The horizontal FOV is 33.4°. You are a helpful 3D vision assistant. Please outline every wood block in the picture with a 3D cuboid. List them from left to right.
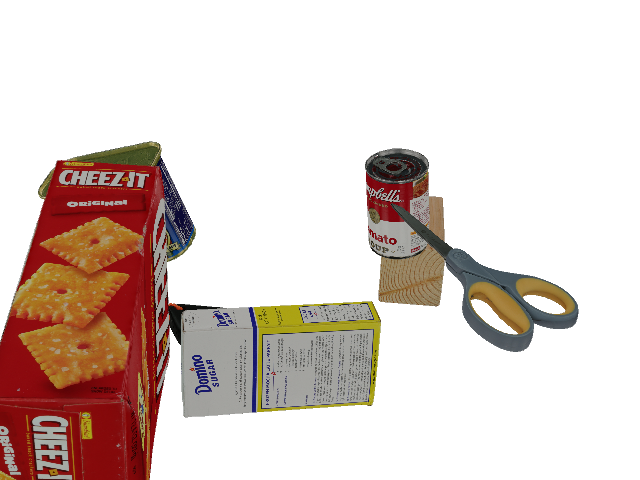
[{"bbox_3d":[0.138,0.010,1.602,0.091,0.090,0.206,4,24,4],"label":"wood block"}]

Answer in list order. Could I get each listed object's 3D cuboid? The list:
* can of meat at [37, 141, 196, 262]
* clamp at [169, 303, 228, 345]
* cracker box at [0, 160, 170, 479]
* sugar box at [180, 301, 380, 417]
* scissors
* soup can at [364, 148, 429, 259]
[{"bbox_3d":[-0.160,-0.023,0.856,0.102,0.084,0.057,-9,35,20],"label":"can of meat"},{"bbox_3d":[-0.107,0.120,1.263,0.210,0.036,0.164,15,23,26],"label":"clamp"},{"bbox_3d":[-0.125,0.077,0.595,0.072,0.164,0.213,2,33,-4],"label":"cracker box"},{"bbox_3d":[-0.037,0.106,0.963,0.176,0.093,0.048,0,25,-8],"label":"sugar box"},{"bbox_3d":[0.129,0.020,0.836,0.096,0.016,0.202,-3,33,-15],"label":"scissors"},{"bbox_3d":[0.084,-0.039,1.158,0.068,0.102,0.068,-3,35,2],"label":"soup can"}]
